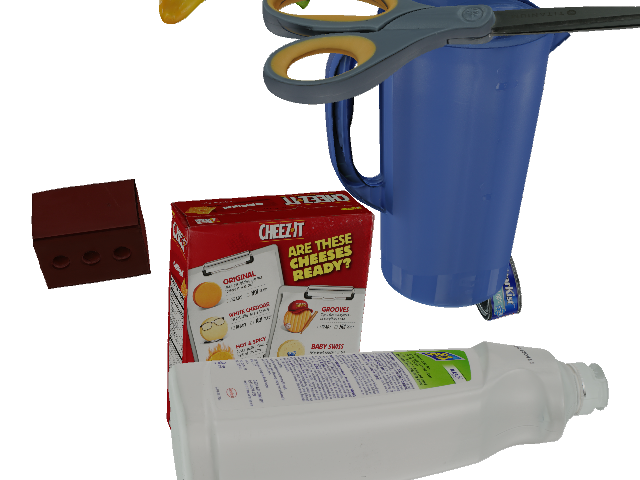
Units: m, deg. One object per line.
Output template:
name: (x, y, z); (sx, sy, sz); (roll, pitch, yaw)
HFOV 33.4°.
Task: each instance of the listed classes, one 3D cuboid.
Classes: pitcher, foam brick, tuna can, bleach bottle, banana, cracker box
pitcher: (0.096, -0.070, 0.851); (0.149, 0.243, 0.144); (18, 36, 26)
foam brick: (-0.167, -0.005, 0.778); (0.078, 0.051, 0.053); (-9, -42, -5)
tuna can: (0.171, 0.036, 1.072); (0.033, 0.086, 0.086); (-15, 1, -4)
bleach bottle: (0.044, 0.099, 0.601); (0.250, 0.068, 0.102); (-4, 19, -11)
banana: (-0.089, -0.244, 1.009); (0.197, 0.070, 0.037); (-22, -28, -46)
cracker box: (-0.048, 0.069, 0.931); (0.164, 0.214, 0.072); (-5, 24, -22)

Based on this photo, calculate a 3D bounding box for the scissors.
scissors: (0.060, -0.091, 0.503); (0.202, 0.096, 0.016); (11, -39, 19)
